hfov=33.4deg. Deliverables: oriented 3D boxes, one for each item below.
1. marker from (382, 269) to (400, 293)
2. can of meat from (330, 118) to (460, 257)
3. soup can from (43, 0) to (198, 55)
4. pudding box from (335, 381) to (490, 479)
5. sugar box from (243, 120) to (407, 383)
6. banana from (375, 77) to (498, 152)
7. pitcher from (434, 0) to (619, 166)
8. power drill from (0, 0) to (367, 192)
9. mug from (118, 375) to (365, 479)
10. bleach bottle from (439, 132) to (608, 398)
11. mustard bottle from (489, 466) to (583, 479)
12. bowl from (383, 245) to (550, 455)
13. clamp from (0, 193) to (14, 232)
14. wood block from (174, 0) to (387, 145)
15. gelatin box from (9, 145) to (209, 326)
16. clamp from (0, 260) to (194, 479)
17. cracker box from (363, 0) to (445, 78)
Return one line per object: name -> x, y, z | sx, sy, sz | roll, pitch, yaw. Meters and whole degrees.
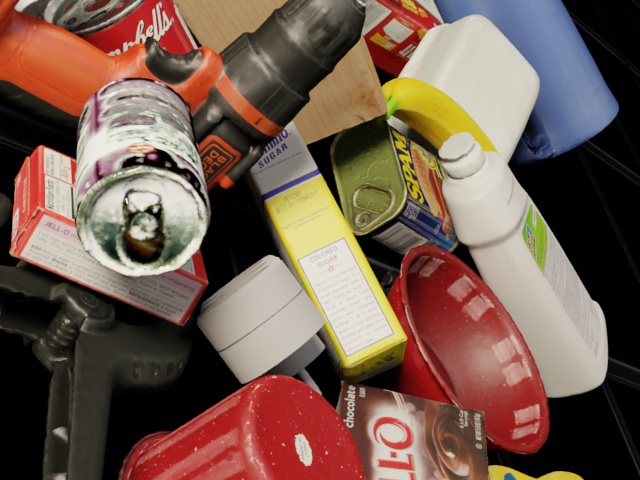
marker -> 0.089, 0.049, 0.821 | 0.120, 0.020, 0.020 | 27, 39, -42
can of meat -> 0.061, -0.037, 0.833 | 0.083, 0.058, 0.102 | 29, 38, -43
soup can -> -0.101, -0.099, 0.606 | 0.068, 0.068, 0.102 | -92, 161, -46
pudding box -> 0.048, 0.139, 0.602 | 0.090, 0.039, 0.113 | 14, 36, -6
sugar box -> -0.004, 0.001, 0.665 | 0.093, 0.048, 0.176 | 84, -19, -75
banana -> 0.102, -0.076, 0.848 | 0.197, 0.037, 0.069 | 33, 57, -39
pitcher -> 0.194, -0.202, 1.089 | 0.243, 0.145, 0.149 | 59, -4, -18
power drill -> -0.092, -0.098, 0.524 | 0.187, 0.185, 0.057 | 36, 19, -35
mug -> -0.027, 0.114, 0.507 | 0.117, 0.082, 0.093 | -11, 69, -60
bleach bottle -> 0.157, 0.012, 0.843 | 0.250, 0.068, 0.102 | 56, 28, -34
mustard bottle -> 0.130, 0.193, 0.686 | 0.191, 0.058, 0.096 | 19, 44, -47
bowl -> 0.090, 0.085, 0.745 | 0.162, 0.055, 0.162 | 37, 33, -29
clamp -> -0.215, -0.056, 0.454 | 0.120, 0.039, 0.171 | 56, 20, 17
wood block -> -0.035, -0.159, 0.706 | 0.206, 0.091, 0.090 | 54, 18, -54
gelatin box -> -0.101, -0.003, 0.507 | 0.089, 0.030, 0.073 | 25, 19, -25
clamp -> -0.109, 0.047, 0.480 | 0.165, 0.036, 0.209 | 47, 21, 16
cracker box -> 0.025, -0.270, 1.016 | 0.163, 0.072, 0.214 | 16, 46, -52
